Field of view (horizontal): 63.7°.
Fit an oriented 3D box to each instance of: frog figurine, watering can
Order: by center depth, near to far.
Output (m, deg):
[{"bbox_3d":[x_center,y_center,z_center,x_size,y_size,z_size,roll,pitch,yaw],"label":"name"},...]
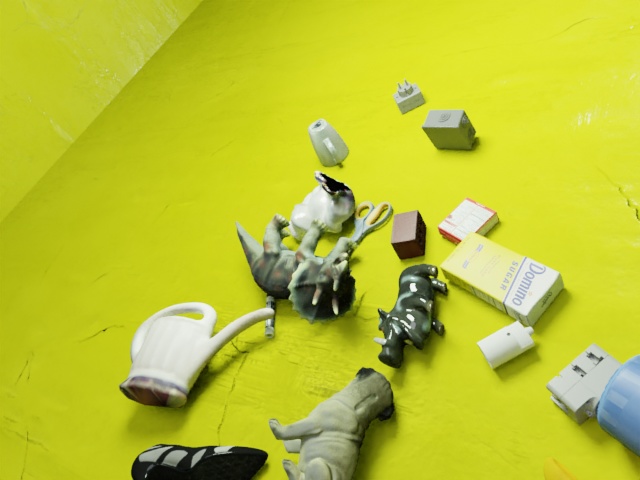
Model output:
[{"bbox_3d":[-0.262,0.221,1.024,0.346,0.102,0.230,-7,48,30],"label":"watering can"},{"bbox_3d":[0.003,-0.058,1.145,0.140,0.122,0.157,46,119,41],"label":"frog figurine"}]
